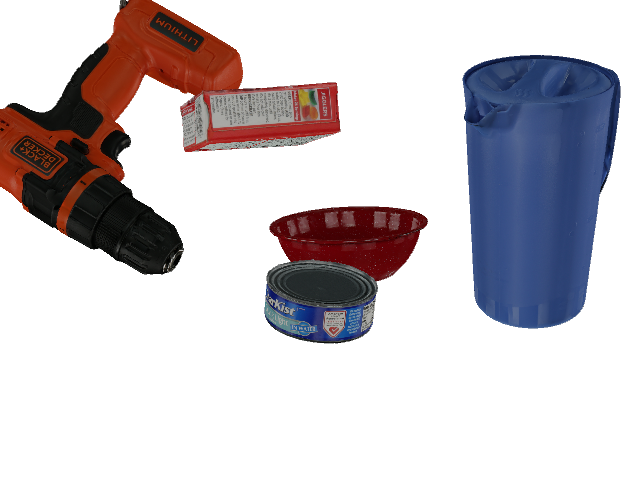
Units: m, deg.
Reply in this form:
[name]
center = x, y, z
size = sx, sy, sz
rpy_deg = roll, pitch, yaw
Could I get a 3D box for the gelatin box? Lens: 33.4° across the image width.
[gelatin box]
center = -0.036, -0.068, 0.596
size = 0.073, 0.030, 0.089
rpy_deg = -5, 3, -15

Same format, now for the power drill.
[power drill]
center = -0.138, -0.080, 0.770
size = 0.184, 0.187, 0.057
rpy_deg = 32, -30, 9

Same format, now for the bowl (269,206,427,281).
[bowl]
center = 0.030, 0.007, 1.088
size = 0.162, 0.055, 0.162
rpy_deg = -3, 13, 1

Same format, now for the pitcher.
[pitcher]
center = 0.209, -0.047, 1.007
size = 0.149, 0.243, 0.145
rpy_deg = 0, 28, 7

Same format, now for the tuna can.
[tuna can]
center = 0.000, 0.046, 0.820
size = 0.086, 0.034, 0.086
rpy_deg = 5, 21, -2
